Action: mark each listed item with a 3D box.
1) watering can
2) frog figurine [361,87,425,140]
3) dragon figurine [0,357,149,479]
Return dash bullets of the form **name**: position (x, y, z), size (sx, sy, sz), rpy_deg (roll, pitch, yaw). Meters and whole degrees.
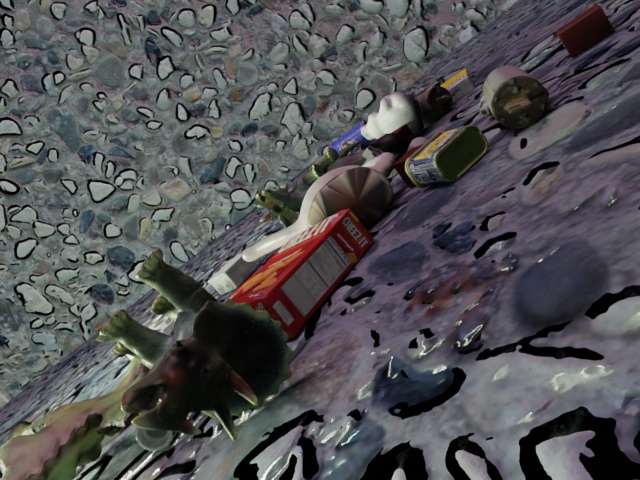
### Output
- **watering can**: position (0.003, -0.047, 0.928), size (0.348, 0.103, 0.226), rpy_deg (-37, 11, 0)
- **frog figurine**: position (0.179, -0.300, 1.307), size (0.159, 0.126, 0.134), rpy_deg (-18, -47, 9)
- **dragon figurine**: position (-0.299, 0.242, 0.631), size (0.241, 0.121, 0.416), rpy_deg (-40, 10, 14)
